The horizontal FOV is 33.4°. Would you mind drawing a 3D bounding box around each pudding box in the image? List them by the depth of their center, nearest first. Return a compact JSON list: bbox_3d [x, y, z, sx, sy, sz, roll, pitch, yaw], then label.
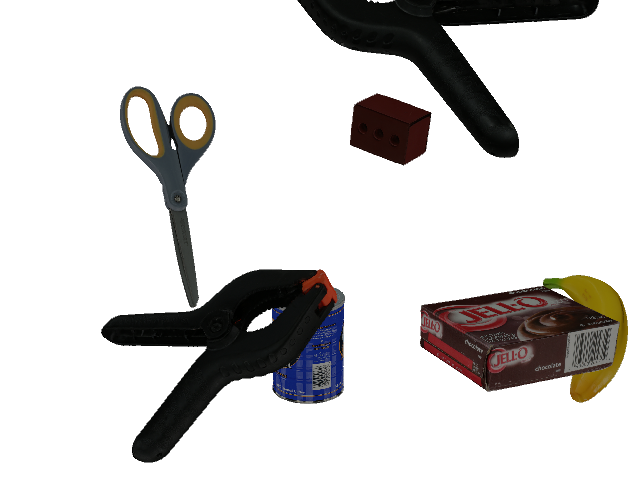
[{"bbox_3d":[0.141,0.068,0.766,0.113,0.039,0.090,-5,18,-25],"label":"pudding box"}]

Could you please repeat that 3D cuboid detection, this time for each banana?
[{"bbox_3d":[0.263,0.085,1.028,0.070,0.037,0.197,-29,23,18],"label":"banana"}]

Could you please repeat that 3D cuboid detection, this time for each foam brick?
[{"bbox_3d":[0.080,-0.129,1.228,0.078,0.053,0.051,23,34,28],"label":"foam brick"}]

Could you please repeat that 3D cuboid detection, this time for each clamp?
[{"bbox_3d":[0.064,-0.140,0.694,0.210,0.164,0.036,20,-36,8],"label":"clamp"},{"bbox_3d":[-0.067,0.077,0.723,0.171,0.120,0.039,-22,-34,10],"label":"clamp"}]

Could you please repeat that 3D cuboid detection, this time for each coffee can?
[{"bbox_3d":[-0.017,0.143,1.496,0.103,0.140,0.103,0,18,0],"label":"coffee can"}]

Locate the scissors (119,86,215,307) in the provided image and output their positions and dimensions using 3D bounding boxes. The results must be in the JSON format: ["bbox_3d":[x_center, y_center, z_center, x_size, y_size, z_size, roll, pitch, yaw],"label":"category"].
[{"bbox_3d":[-0.115,-0.049,0.956,0.096,0.202,0.016,-23,-3,-28],"label":"scissors"}]
